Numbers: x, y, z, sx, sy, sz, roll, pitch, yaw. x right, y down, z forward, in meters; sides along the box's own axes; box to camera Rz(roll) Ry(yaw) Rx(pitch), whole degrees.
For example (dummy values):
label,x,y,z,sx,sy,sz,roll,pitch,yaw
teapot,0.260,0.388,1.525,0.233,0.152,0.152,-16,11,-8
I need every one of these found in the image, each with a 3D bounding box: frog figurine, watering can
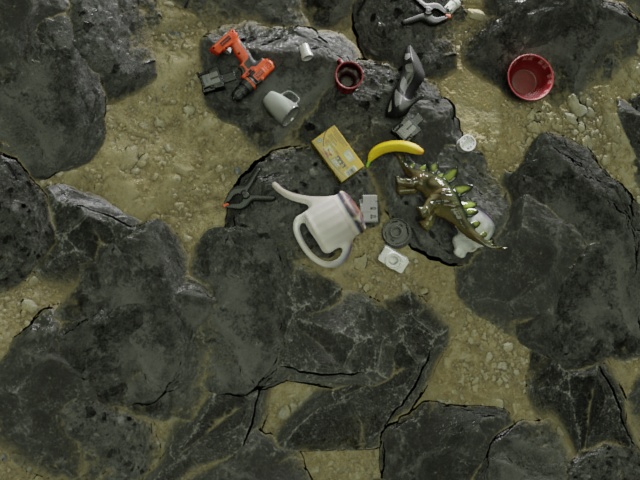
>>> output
label,x,y,z,sx,sy,sz,roll,pitch,yaw
frog figurine,0.488,-0.022,1.680,0.136,0.122,0.161,43,74,-20
watering can,0.005,-0.084,1.662,0.224,0.103,0.350,-30,82,0
